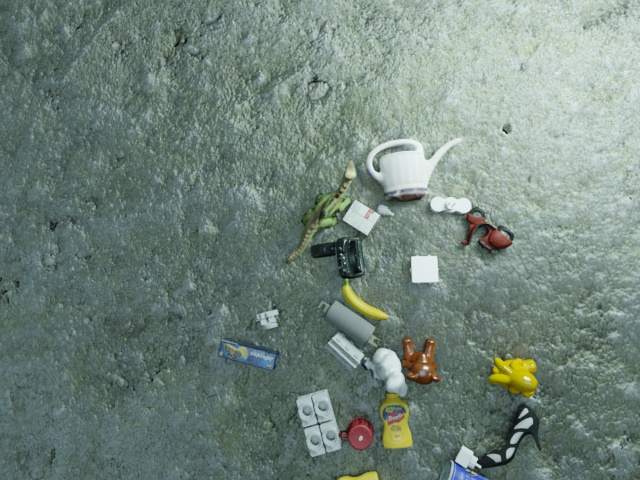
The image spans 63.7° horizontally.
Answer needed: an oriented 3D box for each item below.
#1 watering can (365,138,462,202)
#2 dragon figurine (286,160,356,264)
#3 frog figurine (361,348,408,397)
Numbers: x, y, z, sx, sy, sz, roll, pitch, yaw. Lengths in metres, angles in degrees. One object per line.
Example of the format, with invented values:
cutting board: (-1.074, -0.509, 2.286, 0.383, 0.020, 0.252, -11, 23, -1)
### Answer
watering can: (0.335, -0.250, 1.809, 0.347, 0.103, 0.226, -6, 83, 4)
dragon figurine: (0.005, -0.088, 1.747, 0.122, 0.241, 0.412, 33, 84, 3)
frog figurine: (0.234, 0.430, 1.685, 0.124, 0.160, 0.135, -32, 117, -29)
